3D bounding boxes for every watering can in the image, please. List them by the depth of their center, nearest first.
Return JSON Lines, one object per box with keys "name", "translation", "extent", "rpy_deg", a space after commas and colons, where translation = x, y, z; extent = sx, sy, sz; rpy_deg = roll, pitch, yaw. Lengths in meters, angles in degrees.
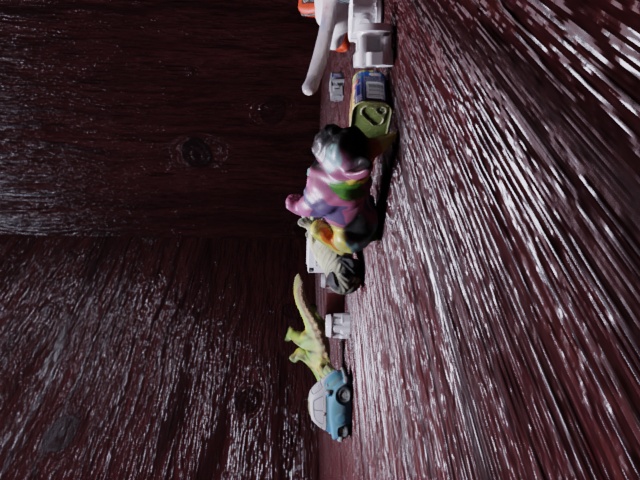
{"name": "watering can", "translation": [0.032, -0.454, 0.979], "extent": [0.219, 0.104, 0.355], "rpy_deg": [92, -166, -55]}

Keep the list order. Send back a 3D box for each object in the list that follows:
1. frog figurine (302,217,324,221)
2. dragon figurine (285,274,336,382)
{"name": "frog figurine", "translation": [0.005, -0.088, 1.741], "extent": [0.138, 0.123, 0.158], "rpy_deg": [-56, -10, -4]}
{"name": "dragon figurine", "translation": [0.008, 0.298, 1.368], "extent": [0.247, 0.123, 0.400], "rpy_deg": [44, 152, 42]}
